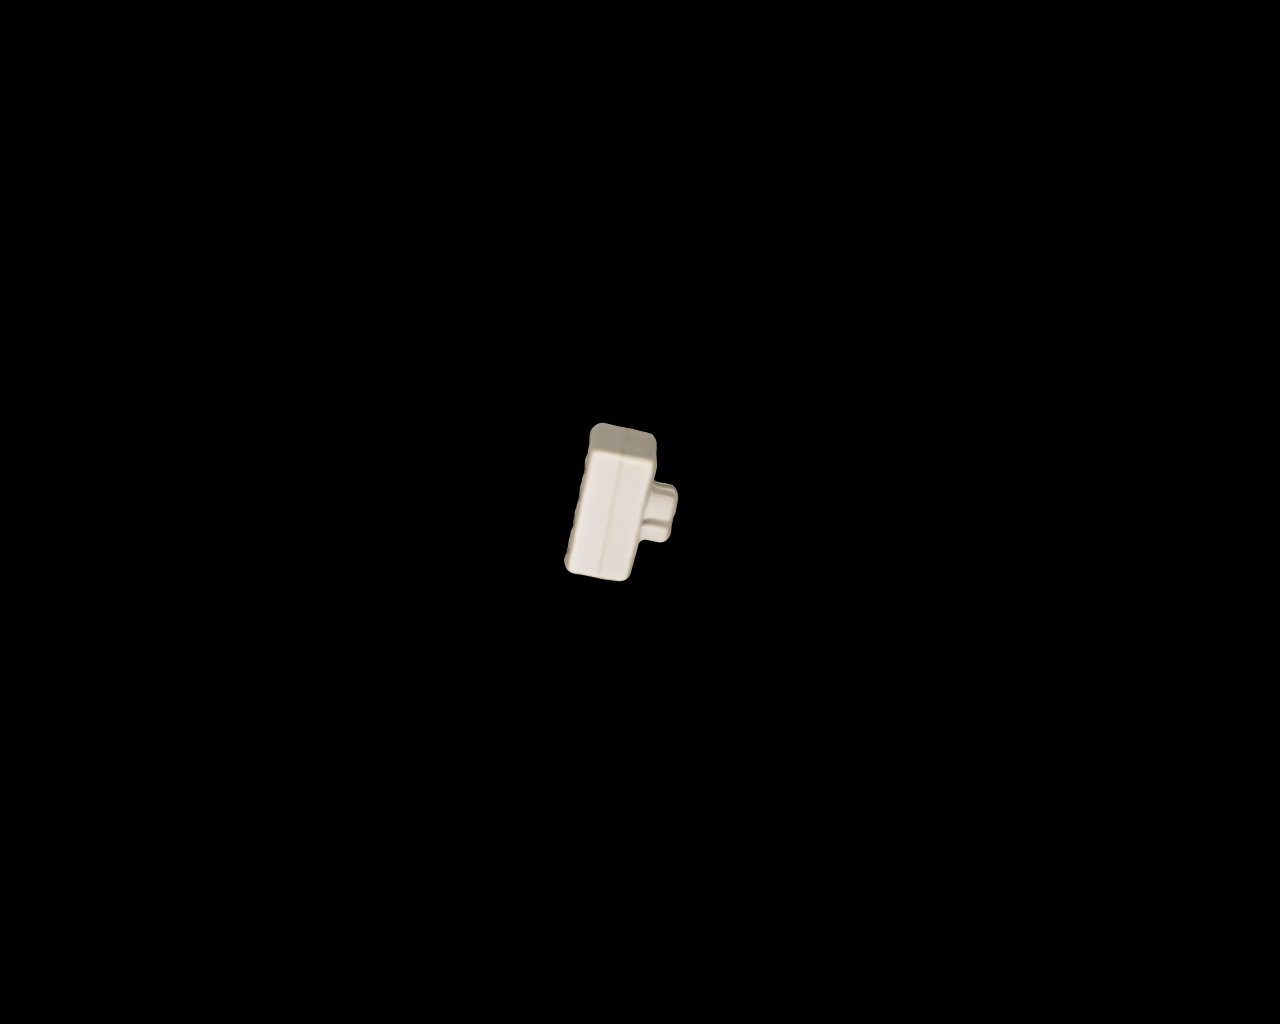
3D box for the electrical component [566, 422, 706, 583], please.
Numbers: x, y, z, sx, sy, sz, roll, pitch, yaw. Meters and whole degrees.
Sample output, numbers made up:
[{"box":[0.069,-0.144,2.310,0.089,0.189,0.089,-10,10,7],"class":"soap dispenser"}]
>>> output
[{"box":[0.001,-0.003,0.650,0.076,0.083,0.047,11,24,-5],"class":"electrical component"}]
